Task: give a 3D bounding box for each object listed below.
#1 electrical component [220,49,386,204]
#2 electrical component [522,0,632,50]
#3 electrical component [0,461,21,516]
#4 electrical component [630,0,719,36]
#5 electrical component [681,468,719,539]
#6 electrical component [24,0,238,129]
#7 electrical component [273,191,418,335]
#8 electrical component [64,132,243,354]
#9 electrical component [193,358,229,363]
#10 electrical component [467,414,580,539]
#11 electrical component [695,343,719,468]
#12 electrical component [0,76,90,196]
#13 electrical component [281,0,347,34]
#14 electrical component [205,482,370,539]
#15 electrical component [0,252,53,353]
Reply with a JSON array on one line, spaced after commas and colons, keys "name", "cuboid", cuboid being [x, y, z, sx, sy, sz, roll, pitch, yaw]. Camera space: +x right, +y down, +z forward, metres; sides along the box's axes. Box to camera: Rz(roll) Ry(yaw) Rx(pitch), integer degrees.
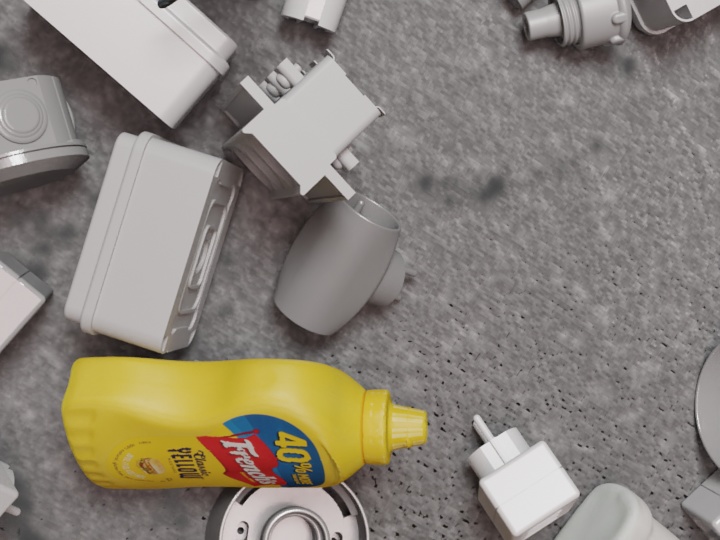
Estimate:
[{"name": "electrical component", "cuboid": [-0.034, -0.077, 0.595, 0.063, 0.121, 0.078, -44, 100, -7]}, {"name": "electrical component", "cuboid": [0.132, -0.156, 0.658, 0.062, 0.048, 0.048, -14, 97, -1]}, {"name": "electrical component", "cuboid": [-0.222, 0.120, 0.606, 0.047, 0.083, 0.075, -49, 138, -3]}, {"name": "electrical component", "cuboid": [0.189, -0.210, 0.657, 0.078, 0.057, 0.113, -30, 99, -7]}, {"name": "electrical component", "cuboid": [0.267, 0.157, 0.705, 0.077, 0.047, 0.065, -41, 99, -4]}, {"name": "electrical component", "cuboid": [-0.127, -0.136, 0.596, 0.113, 0.078, 0.057, 41, 90, -11]}, {"name": "electrical component", "cuboid": [0.000, 0.000, 0.643, 0.079, 0.043, 0.077, 18, 113, -37]}, {"name": "electrical component", "cuboid": [-0.114, -0.016, 0.604, 0.057, 0.078, 0.113, 18, 91, 4]}, {"name": "electrical component", "cuboid": [-0.072, 0.069, 0.644, 0.061, 0.035, 0.035, 20, 91, -9]}, {"name": "electrical component", "cuboid": [0.092, 0.124, 0.666, 0.047, 0.065, 0.076, -31, 70, -6]}, {"name": "electrical component", "cuboid": [0.265, 0.084, 0.676, 0.064, 0.099, 0.099, -4, 95, -16]}, {"name": "electrical component", "cuboid": [-0.194, -0.071, 0.589, 0.080, 0.080, 0.051, -17, 92, -8]}, {"name": "electrical component", "cuboid": [-0.024, -0.167, 0.632, 0.040, 0.040, 0.046, 17, 97, -11]}, {"name": "electrical component", "cuboid": [-0.043, 0.164, 0.654, 0.099, 0.064, 0.099, 2, 80, -12]}, {"name": "electrical component", "cuboid": [-0.231, 0.021, 0.605, 0.076, 0.047, 0.083, 41, 87, -11]}]
